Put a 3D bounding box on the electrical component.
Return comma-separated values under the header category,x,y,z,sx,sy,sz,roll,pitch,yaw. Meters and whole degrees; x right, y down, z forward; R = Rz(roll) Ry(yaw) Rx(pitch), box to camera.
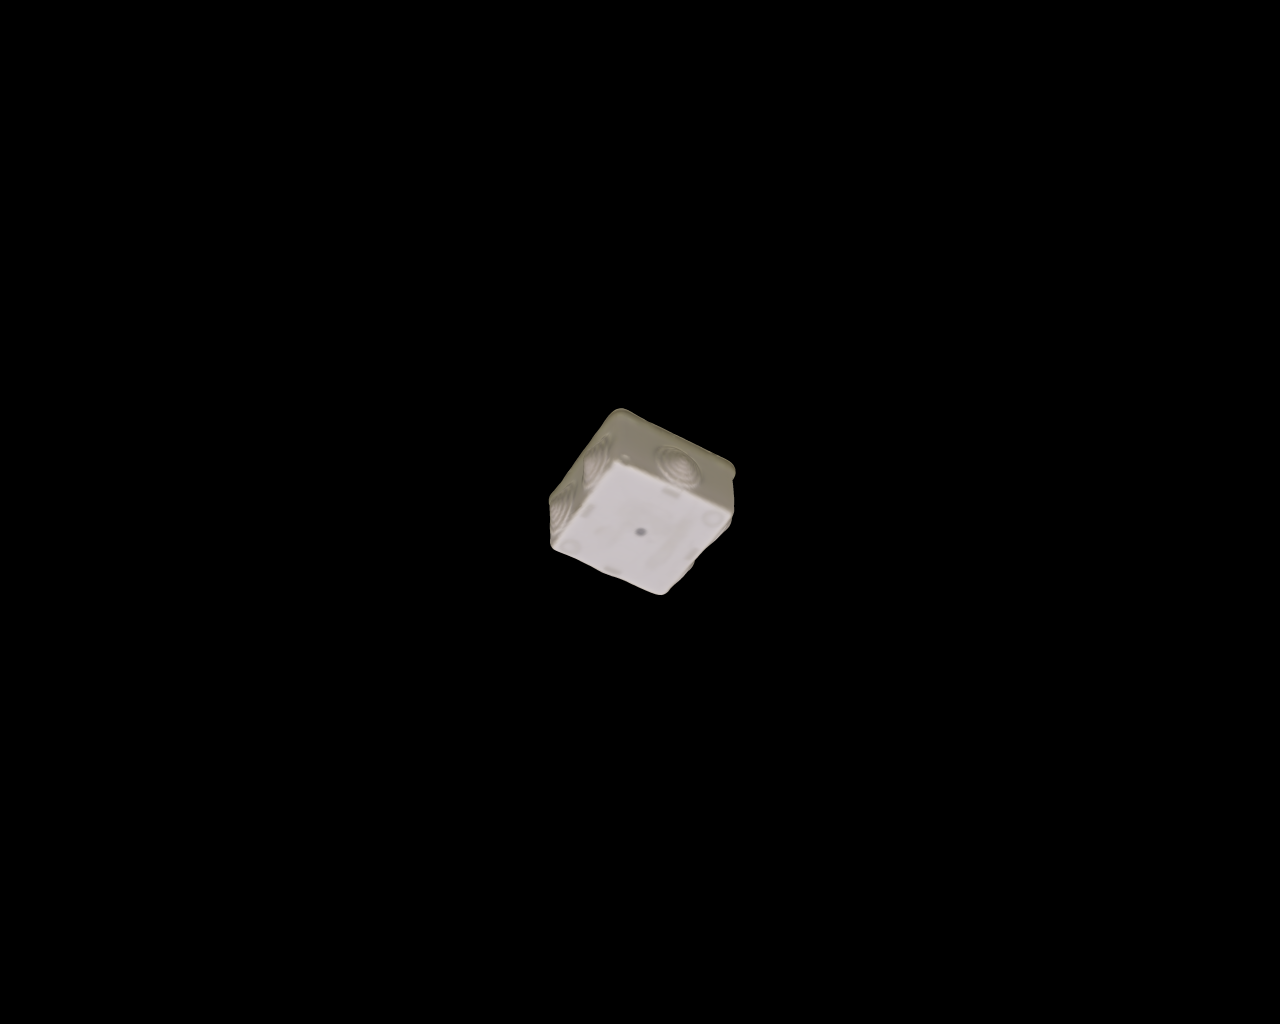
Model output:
category,x,y,z,sx,sy,sz,roll,pitch,yaw
electrical component,0.001,-0.003,0.650,0.100,0.048,0.099,25,-54,-20
